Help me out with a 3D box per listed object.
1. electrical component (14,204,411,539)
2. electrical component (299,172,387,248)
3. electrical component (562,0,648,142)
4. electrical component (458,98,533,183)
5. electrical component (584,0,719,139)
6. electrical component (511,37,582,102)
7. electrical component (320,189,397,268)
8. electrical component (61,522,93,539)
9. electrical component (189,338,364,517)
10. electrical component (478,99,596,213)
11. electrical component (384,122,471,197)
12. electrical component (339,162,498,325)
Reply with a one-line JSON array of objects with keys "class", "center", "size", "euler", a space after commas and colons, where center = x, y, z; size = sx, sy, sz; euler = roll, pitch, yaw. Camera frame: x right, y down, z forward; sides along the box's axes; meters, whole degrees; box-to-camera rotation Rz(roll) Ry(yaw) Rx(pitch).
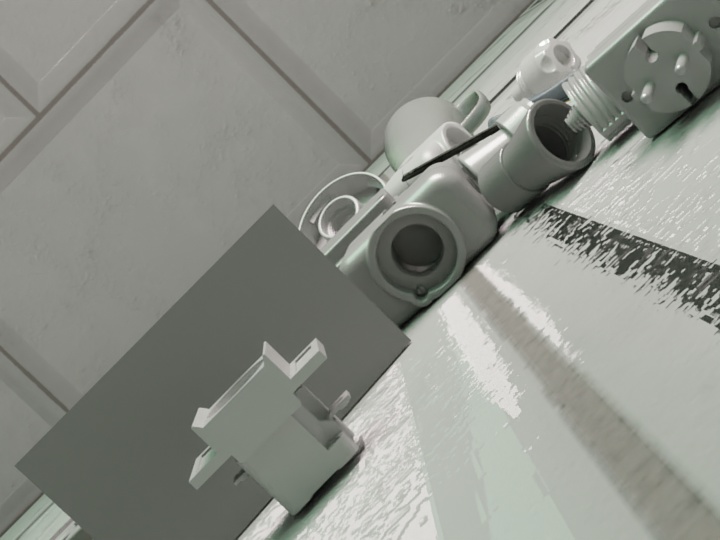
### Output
[{"class": "electrical component", "center": [-0.078, 0.071, 0.581], "size": [0.186, 0.105, 0.060], "euler": [-47, 6, -17]}, {"class": "electrical component", "center": [0.000, -0.029, 0.872], "size": [0.099, 0.064, 0.099], "euler": [-20, 52, 28]}, {"class": "electrical component", "center": [0.140, -0.102, 0.560], "size": [0.081, 0.043, 0.043], "euler": [-43, 6, 21]}, {"class": "electrical component", "center": [0.095, -0.072, 0.662], "size": [0.055, 0.045, 0.045], "euler": [-44, 6, 5]}, {"class": "electrical component", "center": [0.141, -0.095, 0.487], "size": [0.066, 0.047, 0.076], "euler": [-42, 7, 33]}, {"class": "electrical component", "center": [0.152, -0.162, 0.900], "size": [0.043, 0.043, 0.062], "euler": [-50, 6, -39]}, {"class": "electrical component", "center": [0.000, 0.000, 0.766], "size": [0.113, 0.057, 0.078], "euler": [-45, 6, 4]}, {"class": "electrical component", "center": [-0.123, 0.139, 0.667], "size": [0.109, 0.056, 0.108], "euler": [-44, 6, 11]}, {"class": "electrical component", "center": [-0.037, 0.073, 0.487], "size": [0.081, 0.064, 0.042], "euler": [-45, 5, 0]}, {"class": "electrical component", "center": [0.095, -0.060, 0.603], "size": [0.044, 0.044, 0.065], "euler": [-50, 2, -36]}, {"class": "electrical component", "center": [0.065, -0.075, 0.848], "size": [0.059, 0.054, 0.095], "euler": [-42, 7, 30]}, {"class": "electrical component", "center": [0.035, -0.015, 0.643], "size": [0.095, 0.054, 0.059], "euler": [-44, 6, 12]}]
